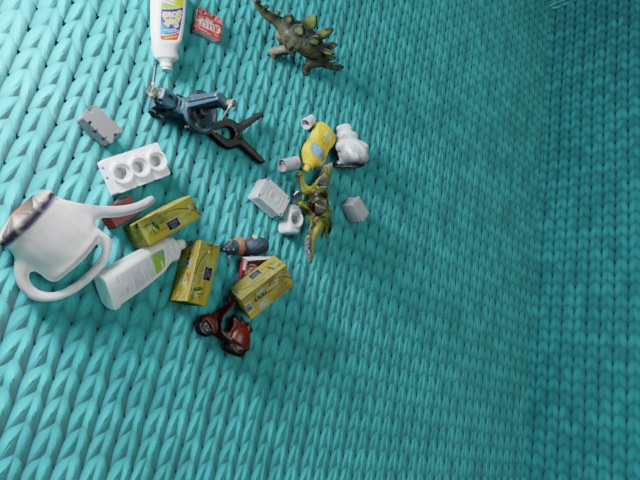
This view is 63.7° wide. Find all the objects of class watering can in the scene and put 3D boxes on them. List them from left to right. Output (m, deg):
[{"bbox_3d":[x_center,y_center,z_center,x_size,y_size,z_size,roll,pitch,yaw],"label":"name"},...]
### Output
[{"bbox_3d":[-0.564,-0.027,1.177,0.221,0.104,0.352,48,69,-29],"label":"watering can"}]

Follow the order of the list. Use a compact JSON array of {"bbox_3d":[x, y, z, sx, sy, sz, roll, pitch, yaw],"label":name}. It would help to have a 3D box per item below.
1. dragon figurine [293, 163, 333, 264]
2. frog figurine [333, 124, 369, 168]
[{"bbox_3d":[0.005,-0.086,1.699,0.239,0.122,0.418,48,42,-59],"label":"dragon figurine"},{"bbox_3d":[0.115,-0.341,1.867,0.137,0.123,0.159,1,96,-24],"label":"frog figurine"}]
